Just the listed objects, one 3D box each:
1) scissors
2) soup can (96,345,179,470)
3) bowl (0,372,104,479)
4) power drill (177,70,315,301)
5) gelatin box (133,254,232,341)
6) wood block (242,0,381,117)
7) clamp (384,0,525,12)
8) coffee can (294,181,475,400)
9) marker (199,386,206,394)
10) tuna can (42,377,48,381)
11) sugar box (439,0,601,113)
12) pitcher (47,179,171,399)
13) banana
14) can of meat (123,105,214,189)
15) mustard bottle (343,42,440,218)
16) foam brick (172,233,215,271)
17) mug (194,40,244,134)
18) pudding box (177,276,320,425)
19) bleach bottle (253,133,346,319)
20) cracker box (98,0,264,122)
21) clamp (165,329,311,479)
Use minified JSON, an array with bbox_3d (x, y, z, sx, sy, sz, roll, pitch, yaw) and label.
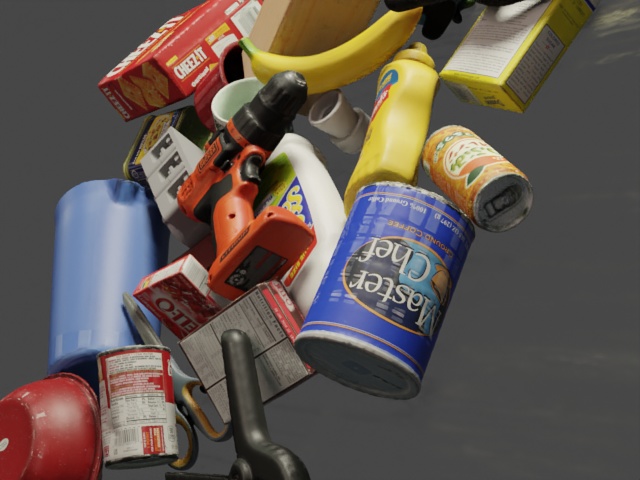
[{"bbox_3d":[-0.153,0.139,1.015,0.202,0.016,0.096,36,99,37],"label":"scissors"},{"bbox_3d":[-0.165,0.152,0.966,0.069,0.068,0.102,-22,68,38],"label":"soup can"},{"bbox_3d":[-0.274,0.198,0.995,0.162,0.055,0.162,-17,62,35],"label":"bowl"},{"bbox_3d":[-0.059,-0.047,0.982,0.185,0.057,0.188,-50,33,26],"label":"power drill"},{"bbox_3d":[-0.127,0.063,1.047,0.073,0.089,0.030,-24,28,37],"label":"gelatin box"},{"bbox_3d":[-0.003,-0.240,1.113,0.091,0.090,0.206,-98,29,-46],"label":"wood block"},{"bbox_3d":[0.150,-0.250,0.960,0.172,0.039,0.120,11,62,38],"label":"clamp"},{"bbox_3d":[0.052,0.040,0.837,0.103,0.102,0.140,-5,54,49],"label":"coffee can"},{"bbox_3d":[-0.069,0.103,1.003,0.121,0.020,0.020,-43,33,13],"label":"marker"},{"bbox_3d":[-0.304,0.197,1.189,0.086,0.033,0.086,-32,38,28],"label":"tuna can"},{"bbox_3d":[0.190,-0.199,0.952,0.176,0.048,0.093,-52,33,-7],"label":"sugar box"},{"bbox_3d":[-0.231,0.067,1.155,0.145,0.149,0.243,-21,45,15],"label":"pitcher"},{"bbox_3d":[0.010,-0.181,1.044,0.198,0.069,0.037,-8,15,23],"label":"banana"},{"bbox_3d":[-0.186,-0.114,1.324,0.084,0.057,0.102,-10,51,44],"label":"can of meat"},{"bbox_3d":[0.073,-0.108,0.982,0.096,0.058,0.191,116,172,-58],"label":"mustard bottle"},{"bbox_3d":[-0.108,0.032,1.089,0.078,0.053,0.051,-37,35,25],"label":"foam brick"},{"bbox_3d":[-0.085,-0.173,1.231,0.117,0.093,0.082,-31,-3,-41],"label":"mug"},{"bbox_3d":[-0.059,0.098,0.925,0.114,0.039,0.090,-35,81,30],"label":"pudding box"},{"bbox_3d":[-0.006,0.001,0.986,0.103,0.068,0.251,-47,35,12],"label":"bleach bottle"},{"bbox_3d":[-0.175,-0.238,1.355,0.164,0.072,0.214,-46,20,-23],"label":"cracker box"},{"bbox_3d":[-0.053,0.180,0.851,0.210,0.036,0.165,36,114,49],"label":"clamp"}]
